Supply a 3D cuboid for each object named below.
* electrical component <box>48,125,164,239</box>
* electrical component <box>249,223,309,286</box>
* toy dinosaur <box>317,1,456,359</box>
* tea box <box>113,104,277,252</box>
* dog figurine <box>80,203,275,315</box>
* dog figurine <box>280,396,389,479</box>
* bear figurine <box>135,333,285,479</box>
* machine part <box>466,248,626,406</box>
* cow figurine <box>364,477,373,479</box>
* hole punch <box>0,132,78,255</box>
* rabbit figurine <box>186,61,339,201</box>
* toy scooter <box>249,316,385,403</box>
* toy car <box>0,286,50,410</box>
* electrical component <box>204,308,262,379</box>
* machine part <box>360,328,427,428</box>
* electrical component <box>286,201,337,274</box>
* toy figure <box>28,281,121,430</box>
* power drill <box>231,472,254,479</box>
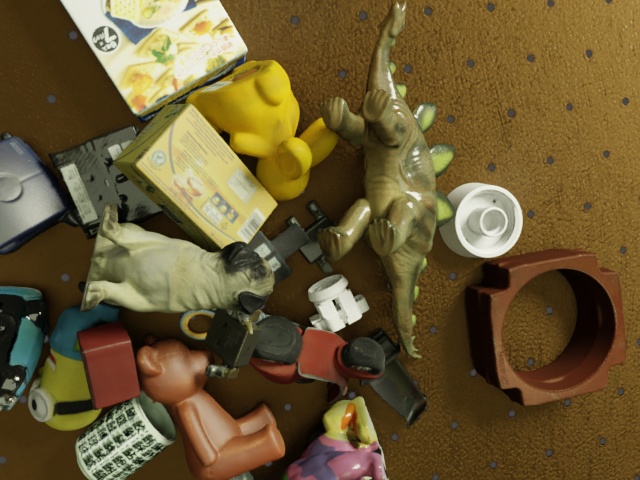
[{"bbox_3d":[-0.242,-0.074,0.664,0.134,0.058,0.114,-20,100,-8],"label":"electrical component"},{"bbox_3d":[-0.073,0.024,0.702,0.119,0.048,0.075,-42,97,-15],"label":"electrical component"},{"bbox_3d":[0.096,-0.037,0.660,0.198,0.105,0.470,-22,119,-47],"label":"toy dinosaur"},{"bbox_3d":[-0.142,-0.065,0.634,0.098,0.068,0.169,-54,127,-21],"label":"tea box"},{"bbox_3d":[-0.163,0.039,0.618,0.190,0.172,0.121,13,94,-25],"label":"dog figurine"},{"bbox_3d":[-0.021,0.308,0.677,0.219,0.192,0.108,-17,120,-1],"label":"dog figurine"},{"bbox_3d":[-0.143,0.195,0.677,0.132,0.120,0.195,-23,93,-11],"label":"bear figurine"},{"bbox_3d":[0.318,0.119,0.765,0.201,0.087,0.201,-10,98,-9],"label":"machine part"},{"bbox_3d":[0.050,0.405,0.750,0.098,0.068,0.167,-4,92,-4],"label":"cow figurine"},{"bbox_3d":[-0.371,-0.051,0.629,0.116,0.092,0.142,-37,96,-9],"label":"hole punch"},{"bbox_3d":[-0.054,-0.125,0.659,0.122,0.163,0.173,-43,128,-37],"label":"rabbit figurine"},{"bbox_3d":[-0.010,0.165,0.706,0.184,0.135,0.075,9,53,5],"label":"toy scooter"},{"bbox_3d":[-0.378,0.138,0.630,0.109,0.162,0.102,-2,139,-16],"label":"toy car"},{"bbox_3d":[-0.106,0.115,0.642,0.078,0.045,0.102,34,103,32],"label":"electrical component"},{"bbox_3d":[0.102,0.196,0.758,0.084,0.039,0.138,-38,99,-10],"label":"machine part"},{"bbox_3d":[-0.002,-0.002,0.730,0.063,0.021,0.094,-37,99,-6],"label":"electrical component"},{"bbox_3d":[-0.292,0.146,0.662,0.089,0.082,0.180,23,87,-15],"label":"toy figure"},{"bbox_3d":[-0.148,0.420,0.711,0.207,0.086,0.231,-18,96,-4],"label":"power drill"}]
